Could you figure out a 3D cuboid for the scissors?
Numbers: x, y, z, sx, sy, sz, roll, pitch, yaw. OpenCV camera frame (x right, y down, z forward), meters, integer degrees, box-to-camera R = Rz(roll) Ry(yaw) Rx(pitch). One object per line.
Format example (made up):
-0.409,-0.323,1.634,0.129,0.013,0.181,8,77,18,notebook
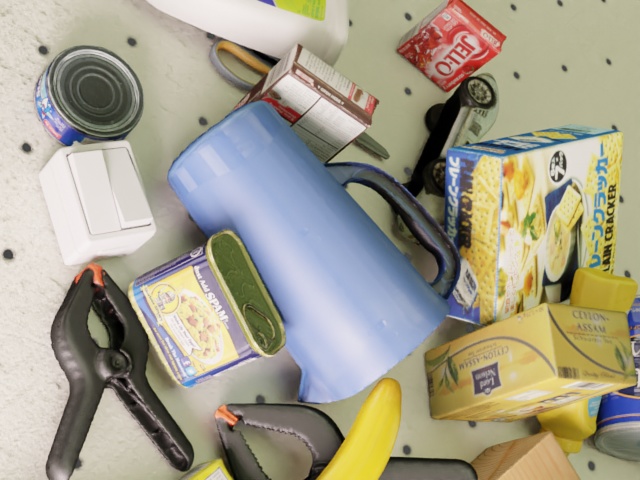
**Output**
-0.012,-0.153,1.021,0.201,0.016,0.096,21,60,-25,scissors

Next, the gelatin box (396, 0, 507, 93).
0.133,-0.200,1.089,0.073,0.089,0.030,37,54,-15,gelatin box

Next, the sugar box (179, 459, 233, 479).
-0.066,0.261,0.791,0.093,0.048,0.176,-33,92,-36,sugar box

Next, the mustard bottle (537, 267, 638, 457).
0.246,0.124,1.009,0.096,0.058,0.192,-2,107,-70,mustard bottle

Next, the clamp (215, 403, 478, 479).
-0.001,0.204,0.841,0.210,0.036,0.164,29,77,1,clamp

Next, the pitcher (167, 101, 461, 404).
-0.006,0.001,0.889,0.243,0.145,0.149,52,30,0,pitcher

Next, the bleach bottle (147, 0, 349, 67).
-0.100,-0.227,0.955,0.250,0.068,0.102,13,56,-19,bleach bottle

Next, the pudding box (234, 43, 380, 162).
-0.017,-0.108,0.937,0.090,0.114,0.039,32,52,-19,pudding box

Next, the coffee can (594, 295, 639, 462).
0.327,0.139,1.063,0.102,0.103,0.140,23,59,-24,coffee can

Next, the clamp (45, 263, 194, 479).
-0.152,0.104,0.807,0.120,0.039,0.171,17,59,-43,clamp

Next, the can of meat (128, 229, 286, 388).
-0.088,0.056,0.826,0.102,0.084,0.057,63,22,-3,can of meat

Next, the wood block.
0.203,0.283,0.930,0.090,0.090,0.206,-30,88,-37,wood block

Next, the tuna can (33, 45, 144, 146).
-0.189,-0.116,0.878,0.086,0.034,0.086,13,65,-29,tuna can

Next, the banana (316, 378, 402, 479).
0.001,0.182,0.795,0.197,0.037,0.069,-33,100,-26,banana
